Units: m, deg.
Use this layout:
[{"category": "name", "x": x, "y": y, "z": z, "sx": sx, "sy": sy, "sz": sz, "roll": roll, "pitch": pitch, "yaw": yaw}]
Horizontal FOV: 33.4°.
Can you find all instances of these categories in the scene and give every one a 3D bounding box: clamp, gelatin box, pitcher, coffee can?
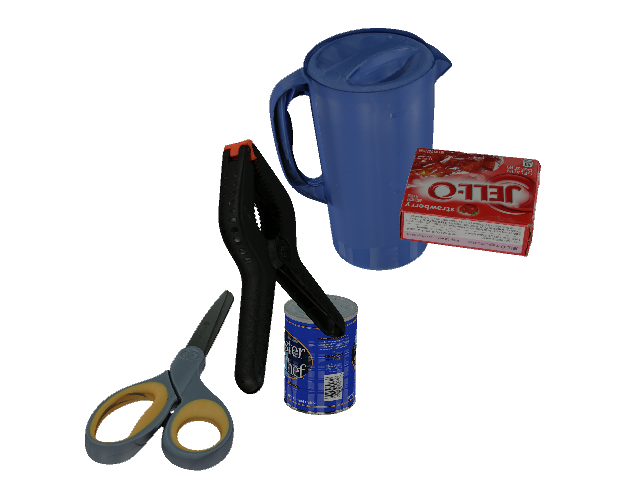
[{"category": "clamp", "x": -0.040, "y": 0.015, "z": 0.942, "sx": 0.036, "sy": 0.210, "sz": 0.164, "roll": -11, "pitch": 1, "yaw": 31}, {"category": "gelatin box", "x": 0.103, "y": -0.029, "z": 0.732, "sx": 0.089, "sy": 0.030, "sz": 0.073, "roll": 7, "pitch": 42, "yaw": 11}, {"category": "pitcher", "x": 0.048, "y": -0.089, "z": 1.126, "sx": 0.149, "sy": 0.243, "sz": 0.144, "roll": 18, "pitch": 43, "yaw": 28}, {"category": "coffee can", "x": 0.000, "y": 0.157, "z": 1.489, "sx": 0.103, "sy": 0.140, "sz": 0.103, "roll": 1, "pitch": 17, "yaw": 0}]

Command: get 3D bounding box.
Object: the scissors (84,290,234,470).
[{"category": "scissors", "x": -0.072, "y": 0.089, "z": 0.693, "sx": 0.096, "sy": 0.016, "sz": 0.201, "roll": 17, "pitch": 30, "yaw": 22}]
